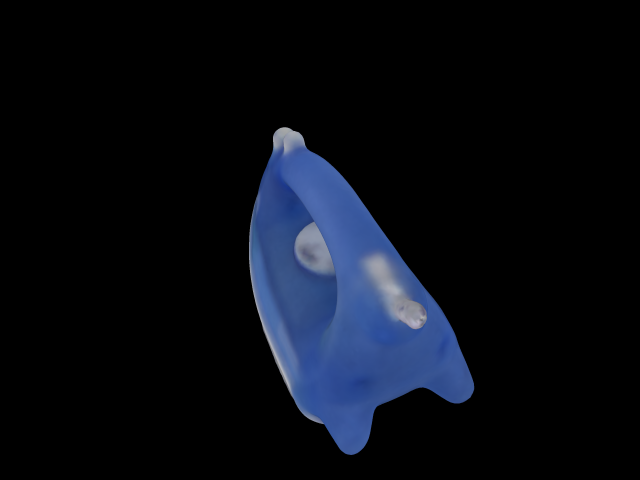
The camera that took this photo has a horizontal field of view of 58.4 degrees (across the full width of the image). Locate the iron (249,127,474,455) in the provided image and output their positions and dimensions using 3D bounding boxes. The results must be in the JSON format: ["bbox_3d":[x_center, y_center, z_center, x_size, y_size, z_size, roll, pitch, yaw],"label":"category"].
[{"bbox_3d":[0.004,0.001,0.400,0.119,0.141,0.257,-21,54,-15],"label":"iron"}]
